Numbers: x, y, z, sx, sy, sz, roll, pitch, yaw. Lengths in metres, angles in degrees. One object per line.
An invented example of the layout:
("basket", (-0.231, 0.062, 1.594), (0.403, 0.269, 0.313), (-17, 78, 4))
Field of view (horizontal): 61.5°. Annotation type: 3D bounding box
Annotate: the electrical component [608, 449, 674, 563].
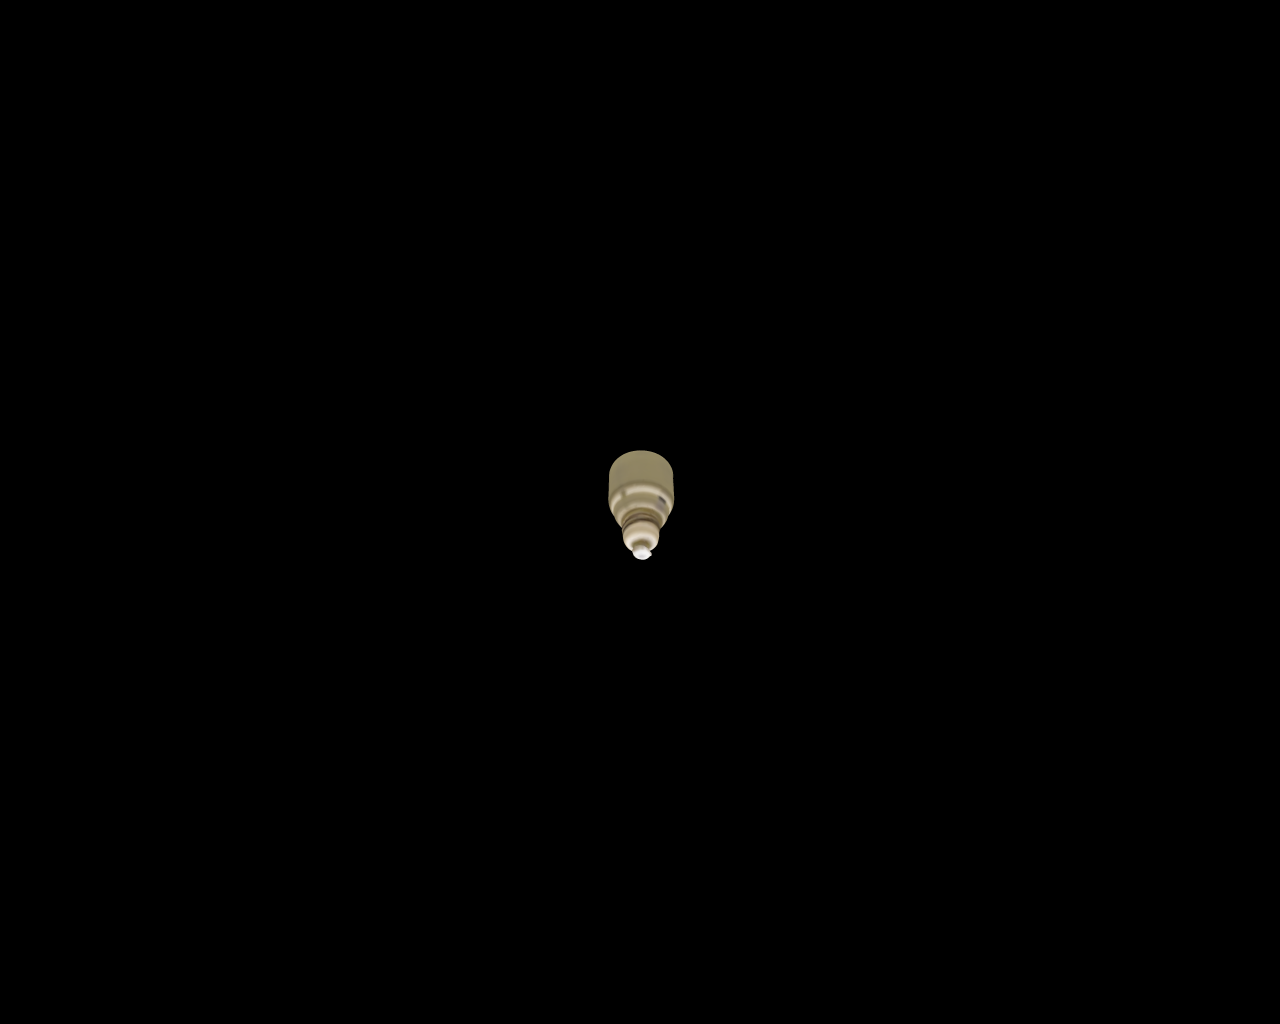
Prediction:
("electrical component", (0.001, -0.003, 0.650), (0.040, 0.078, 0.040), (0, -43, 0))
